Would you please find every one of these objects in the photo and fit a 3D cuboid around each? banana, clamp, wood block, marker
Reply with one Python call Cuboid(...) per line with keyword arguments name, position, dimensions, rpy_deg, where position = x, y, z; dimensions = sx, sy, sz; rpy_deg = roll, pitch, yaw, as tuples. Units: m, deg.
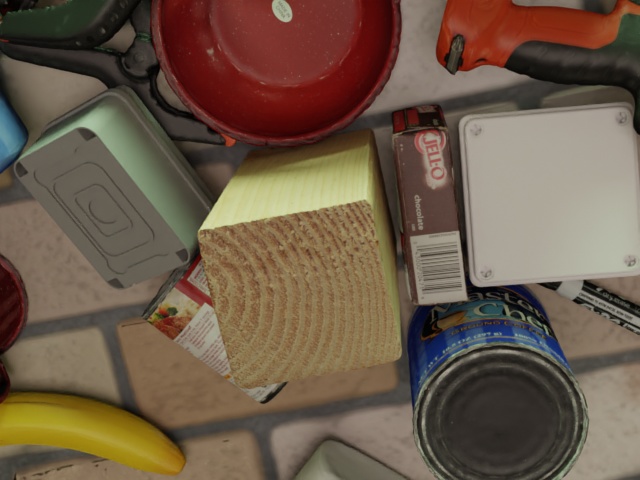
Cuboid(name="banana", position=(-0.197, 0.142, 0.774), dimensions=(0.198, 0.037, 0.069), rpy_deg=(-3, 120, 5))
Cuboid(name="clamp", position=(-0.112, -0.131, 0.692), dimensions=(0.171, 0.039, 0.120), rpy_deg=(32, 110, -7))
Cuboid(name="clamp", position=(-0.122, -0.184, 0.633), dimensions=(0.210, 0.036, 0.164), rpy_deg=(-20, 79, 23))
Cuboid(name="wood block", position=(-0.004, 0.001, 0.634), dimensions=(0.091, 0.206, 0.090), rpy_deg=(-11, 104, 6))
Cuboid(name="marker", position=(0.192, 0.042, 0.731), dimensions=(0.121, 0.020, 0.020), rpy_deg=(26, 105, -4))

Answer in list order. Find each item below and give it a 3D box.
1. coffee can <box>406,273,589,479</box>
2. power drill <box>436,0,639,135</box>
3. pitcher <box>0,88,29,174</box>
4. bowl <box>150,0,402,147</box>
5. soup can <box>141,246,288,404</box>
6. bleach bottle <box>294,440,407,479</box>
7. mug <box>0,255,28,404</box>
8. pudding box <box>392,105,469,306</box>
Cuboid(name="coffee can", position=(0.108, 0.089, 0.685), dimensions=(0.103, 0.140, 0.103), rpy_deg=(1, 105, 3))
Cuboid(name="power drill", position=(0.175, -0.147, 0.641), dimensions=(0.188, 0.057, 0.184), rpy_deg=(17, 75, 7))
Cuboid(name="pitcher", position=(-0.291, -0.124, 0.640), dimensions=(0.145, 0.149, 0.242), rpy_deg=(-9, 121, 50))
Cuboid(name="bowl", position=(-0.023, -0.138, 0.655), dimensions=(0.162, 0.055, 0.162), rpy_deg=(-1, 94, -7))
Cuboid(name="soup can", position=(-0.060, 0.055, 0.724), dimensions=(0.102, 0.068, 0.068), rpy_deg=(37, 104, -8))
Cuboid(name="bleach bottle", position=(-0.024, 0.271, 0.785), dimensions=(0.102, 0.068, 0.251), rpy_deg=(31, 107, -5))
Cuboid(name="mug", position=(-0.252, 0.065, 0.730), dimensions=(0.093, 0.081, 0.117), rpy_deg=(-24, 103, 9))
Cuboid(name="pudding box", position=(0.069, -0.025, 0.683), dimensions=(0.039, 0.090, 0.113), rpy_deg=(-5, 106, 6))
